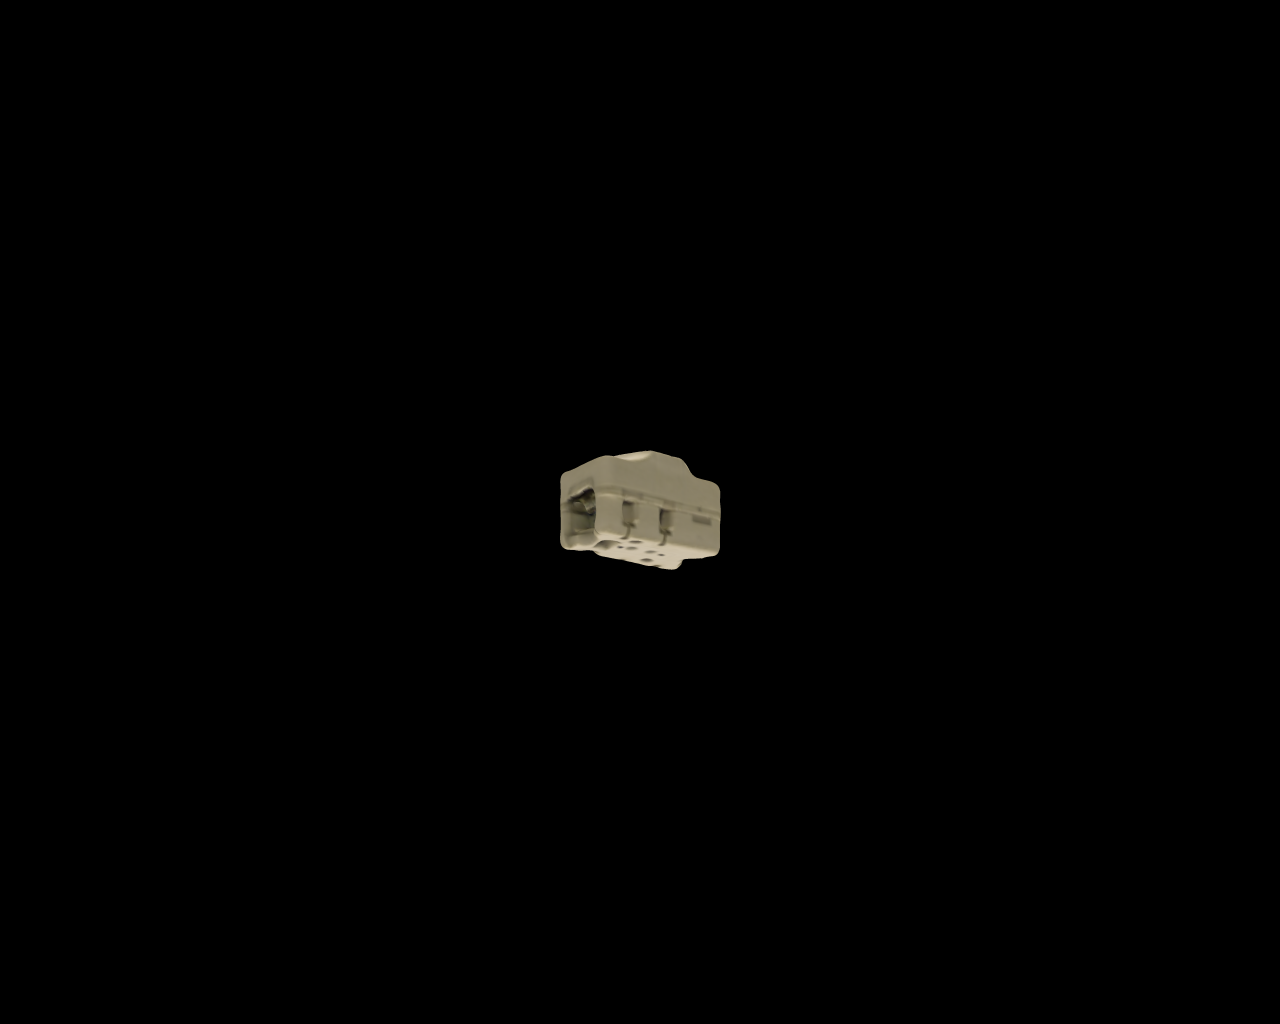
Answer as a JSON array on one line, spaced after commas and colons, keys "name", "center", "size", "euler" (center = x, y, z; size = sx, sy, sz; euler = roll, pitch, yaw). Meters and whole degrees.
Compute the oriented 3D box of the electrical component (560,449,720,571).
[{"name": "electrical component", "center": [0.001, -0.003, 0.650], "size": [0.089, 0.056, 0.050], "euler": [13, -22, -36]}]
